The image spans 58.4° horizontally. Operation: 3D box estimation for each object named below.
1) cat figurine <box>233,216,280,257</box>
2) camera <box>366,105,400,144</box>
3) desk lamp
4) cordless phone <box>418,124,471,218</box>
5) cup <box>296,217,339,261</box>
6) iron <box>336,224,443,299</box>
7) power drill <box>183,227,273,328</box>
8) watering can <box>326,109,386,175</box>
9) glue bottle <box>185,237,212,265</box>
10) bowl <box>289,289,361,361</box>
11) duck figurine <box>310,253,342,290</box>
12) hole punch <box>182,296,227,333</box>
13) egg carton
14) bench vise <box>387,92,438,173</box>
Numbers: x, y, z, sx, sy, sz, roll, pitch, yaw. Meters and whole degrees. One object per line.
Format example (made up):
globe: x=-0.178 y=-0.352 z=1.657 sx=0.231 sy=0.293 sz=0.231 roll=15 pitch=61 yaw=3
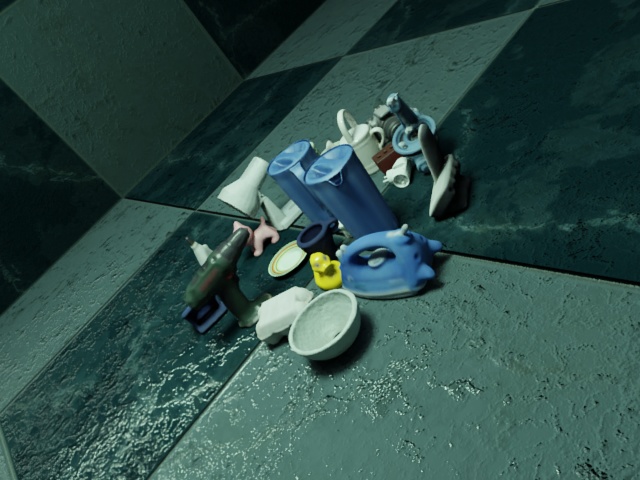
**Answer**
cat figurine: x=-0.200 y=-0.017 z=1.676 sx=0.128 sy=0.118 sz=0.067 roll=-40 pitch=29 yaw=-1
camera: x=0.196 y=-0.330 z=1.682 sx=0.143 sy=0.101 sz=0.136 roll=-37 pitch=29 yaw=4
desk lamp: x=-0.168 y=-0.125 z=1.693 sx=0.203 sy=0.214 sz=0.117 roll=-46 pitch=30 yaw=-13
cordless phone: x=0.255 y=-0.156 z=1.278 sx=0.094 sy=0.185 sz=0.147 roll=-21 pitch=34 yaw=30
cup: x=0.013 y=0.005 z=1.423 sx=0.118 sy=0.095 sz=0.091 roll=-37 pitch=29 yaw=4
iron: x=0.118 y=0.041 z=1.202 sx=0.257 sy=0.142 sz=0.119 roll=-15 pitch=37 yaw=37
power drill: x=-0.211 y=0.109 z=1.415 sx=0.230 sy=0.209 sz=0.075 roll=-43 pitch=29 yaw=-7
watering can: x=0.098 y=-0.281 z=1.627 sx=0.172 sy=0.194 sz=0.101 roll=-32 pitch=30 yaw=13
glue bottle: x=-0.333 y=0.050 z=1.677 sx=0.037 sy=0.173 sz=0.078 roll=-25 pitch=32 yaw=24
bowl: x=0.023 y=0.186 z=1.175 sx=0.167 sy=0.075 sz=0.167 roll=-28 pitch=30 yaw=19
duck figurine: x=0.008 y=0.064 z=1.354 sx=0.077 sy=0.086 sz=0.104 roll=-45 pitch=29 yaw=-10
hole punch: x=-0.327 y=0.185 z=1.564 sx=0.109 sy=0.091 sz=0.100 roll=-45 pitch=29 yaw=-11
egg carton: x=-0.078 y=0.173 z=1.315 sx=0.150 sy=0.070 sz=0.107 roll=-29 pitch=30 yaw=19
bench vise: x=0.223 y=-0.297 z=1.479 sx=0.121 sy=0.220 sz=0.207 roll=-34 pitch=29 yaw=9
